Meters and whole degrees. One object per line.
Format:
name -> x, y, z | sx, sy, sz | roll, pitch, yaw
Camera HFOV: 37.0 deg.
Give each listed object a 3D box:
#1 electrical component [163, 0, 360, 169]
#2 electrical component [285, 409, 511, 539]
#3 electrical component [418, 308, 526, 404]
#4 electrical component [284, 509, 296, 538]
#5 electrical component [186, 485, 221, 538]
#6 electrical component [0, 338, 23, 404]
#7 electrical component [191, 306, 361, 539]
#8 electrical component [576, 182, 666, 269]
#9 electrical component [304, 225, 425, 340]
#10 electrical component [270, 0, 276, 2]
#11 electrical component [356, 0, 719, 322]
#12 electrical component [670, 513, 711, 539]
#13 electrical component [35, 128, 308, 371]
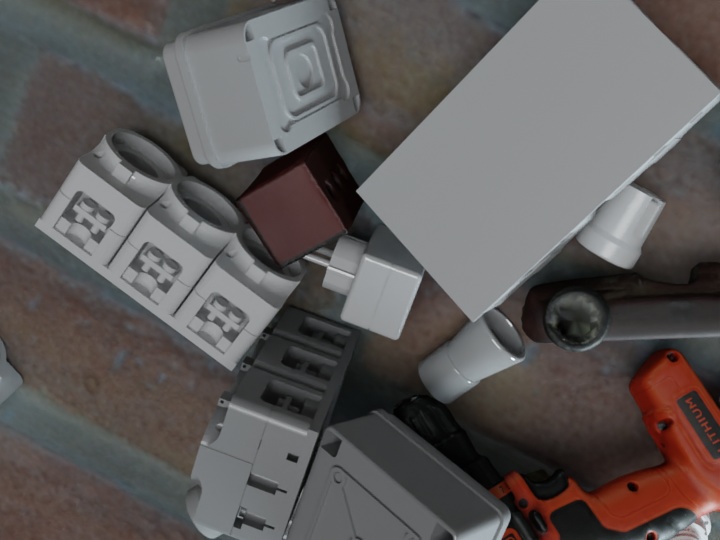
electrical component -> -0.055, -0.112, 0.629 | 0.057, 0.113, 0.078 | -5, 109, 29
electrical component -> 0.017, 0.156, 0.625 | 0.109, 0.056, 0.108 | 35, 117, 34
electrical component -> 0.071, 0.059, 0.710 | 0.065, 0.044, 0.044 | -40, 99, 25
electrical component -> -0.043, 0.156, 0.756 | 0.045, 0.055, 0.045 | 3, 110, 9
electrical component -> -0.096, 0.166, 0.778 | 0.046, 0.040, 0.040 | -31, 102, 12
electrical component -> -0.294, 0.067, 0.770 | 0.056, 0.050, 0.089 | -37, 100, 20
electrical component -> -0.053, 0.094, 0.685 | 0.062, 0.150, 0.089 | 20, 111, 2
electrical component -> 0.162, -0.030, 0.664 | 0.040, 0.040, 0.046 | 28, 106, -1
electrical component -> 0.000, 0.000, 0.688 | 0.077, 0.065, 0.047 | 21, 111, 2
electrical component -> -0.037, -0.221, 0.616 | 0.063, 0.078, 0.121 | 32, 113, -26
electrical component -> 0.104, -0.073, 0.631 | 0.186, 0.060, 0.105 | -45, 79, 20
electrical component -> 0.210, 0.169, 0.709 | 0.040, 0.078, 0.040 | 4, 124, 7
electrical component -> -0.113, -0.019, 0.687 | 0.150, 0.089, 0.061 | 37, 111, -4
